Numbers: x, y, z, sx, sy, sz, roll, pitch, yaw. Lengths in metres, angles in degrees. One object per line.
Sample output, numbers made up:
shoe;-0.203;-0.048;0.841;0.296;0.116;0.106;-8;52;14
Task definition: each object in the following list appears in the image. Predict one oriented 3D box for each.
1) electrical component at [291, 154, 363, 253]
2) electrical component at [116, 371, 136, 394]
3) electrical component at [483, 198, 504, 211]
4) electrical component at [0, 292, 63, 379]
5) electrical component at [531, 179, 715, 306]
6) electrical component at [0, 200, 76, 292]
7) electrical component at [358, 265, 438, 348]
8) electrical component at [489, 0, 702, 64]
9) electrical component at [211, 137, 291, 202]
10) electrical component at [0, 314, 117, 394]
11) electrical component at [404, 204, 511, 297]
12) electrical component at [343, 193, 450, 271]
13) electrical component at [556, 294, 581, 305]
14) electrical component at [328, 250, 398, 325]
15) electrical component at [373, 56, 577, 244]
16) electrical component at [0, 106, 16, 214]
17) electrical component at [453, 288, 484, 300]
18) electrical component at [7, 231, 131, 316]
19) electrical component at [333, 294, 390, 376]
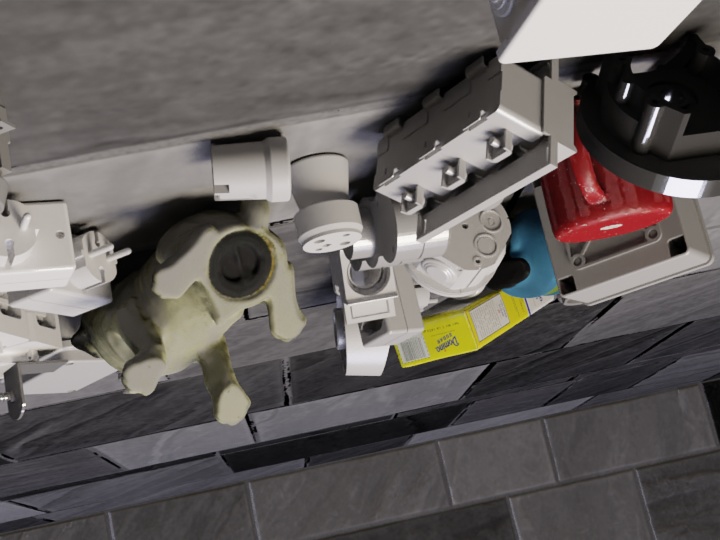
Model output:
electrical component;-0.024;-0.044;0.722;0.045;0.055;0.045;-12;165;-3
electrical component;-0.204;0.072;0.967;0.040;0.078;0.040;2;169;0
electrical component;0.082;-0.063;0.771;0.044;0.044;0.065;-18;169;19
electrical component;-0.296;0.038;0.787;0.089;0.061;0.150;-16;165;10
electrical component;0.197;-0.041;0.816;0.109;0.108;0.056;-22;160;33
electrical component;-0.220;-0.020;0.665;0.083;0.047;0.076;-5;163;-26
electrical component;0.036;0.020;0.954;0.076;0.083;0.047;-4;163;-32
electrical component;0.112;-0.140;0.495;0.100;0.048;0.099;-9;165;-15
electrical component;-0.067;-0.061;0.660;0.046;0.040;0.040;-4;164;-9
electrical component;-0.256;0.066;0.932;0.113;0.057;0.078;-25;161;40
electrical component;0.075;-0.024;0.836;0.080;0.080;0.051;-8;159;-16
electrical component;0.007;-0.027;0.775;0.074;0.052;0.138;-8;178;-16
electrical component;0.224;-0.001;1.079;0.054;0.059;0.095;-13;165;1
electrical component;0.000;0.000;0.882;0.042;0.081;0.064;-9;-173;-13
electrical component;0.066;-0.077;0.658;0.063;0.078;0.121;23;148;-29
electrical component;-0.203;-0.054;0.537;0.066;0.055;0.048;-17;165;14
electrical component;0.089;0.001;1.002;0.066;0.048;0.055;-20;156;26
electrical component;-0.195;-0.004;0.744;0.077;0.047;0.066;-19;164;23
electrical component;0.008;0.053;1.032;0.064;0.099;0.099;-5;164;-6
